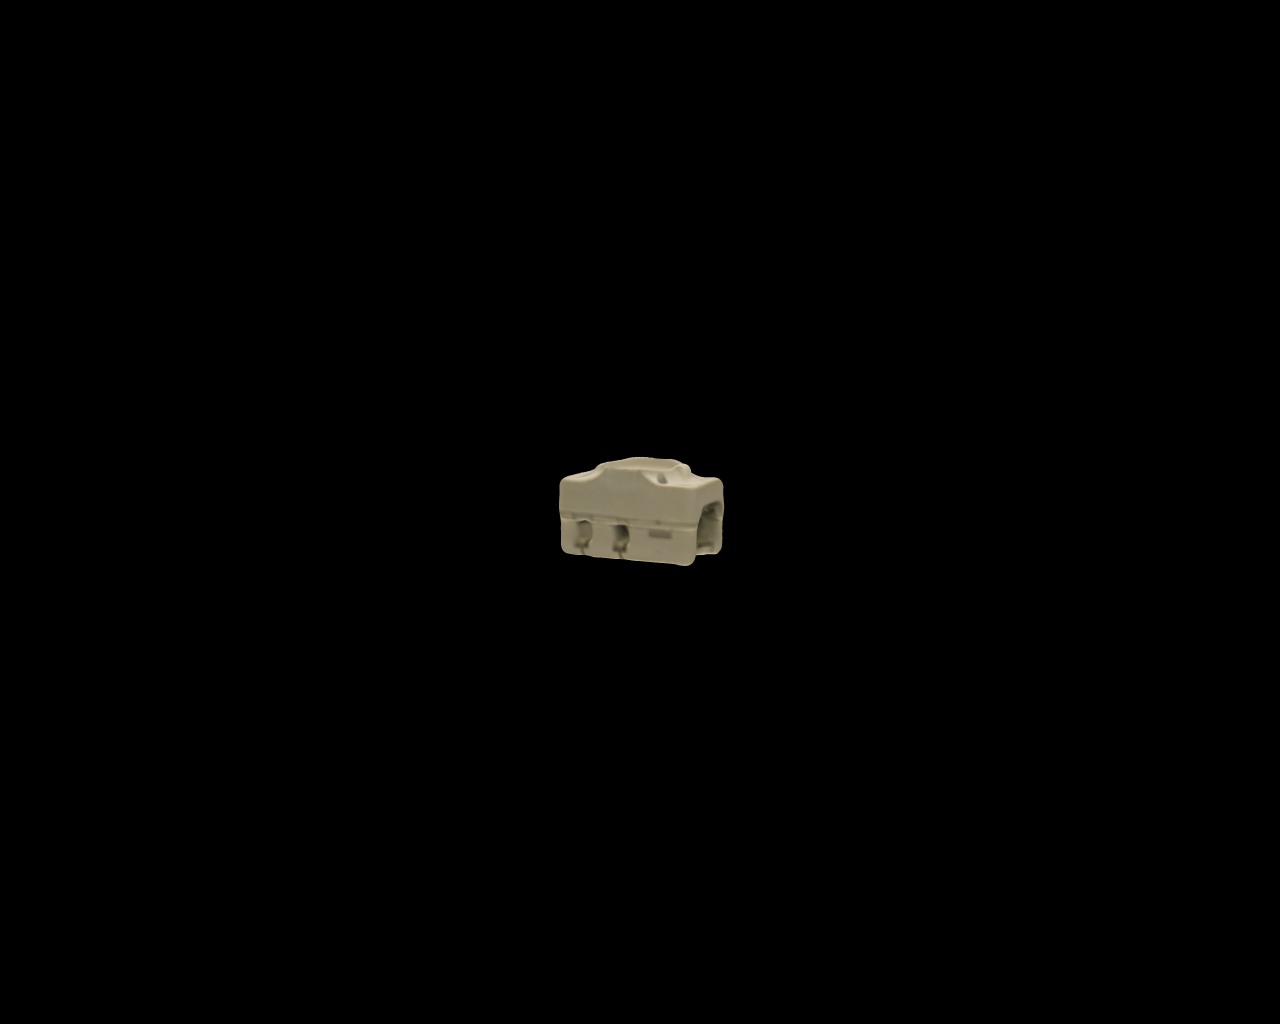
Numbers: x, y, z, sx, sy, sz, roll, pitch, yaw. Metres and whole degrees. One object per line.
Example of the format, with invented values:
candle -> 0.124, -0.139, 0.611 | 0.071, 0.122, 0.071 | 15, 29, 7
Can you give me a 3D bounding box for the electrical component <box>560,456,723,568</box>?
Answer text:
electrical component -> 0.001, -0.003, 0.650 | 0.089, 0.055, 0.050 | 5, 12, 28
